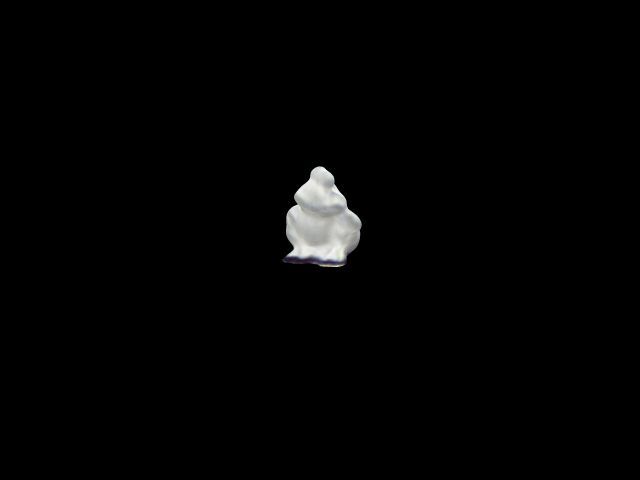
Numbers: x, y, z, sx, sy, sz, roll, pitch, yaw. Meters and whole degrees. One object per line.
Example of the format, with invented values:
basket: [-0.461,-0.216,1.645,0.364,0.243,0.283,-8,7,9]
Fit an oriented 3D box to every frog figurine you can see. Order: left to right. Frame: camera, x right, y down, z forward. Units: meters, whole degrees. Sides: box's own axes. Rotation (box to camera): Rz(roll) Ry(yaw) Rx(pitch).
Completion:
frog figurine: [0.003,-0.043,0.850,0.123,0.158,0.138,-9,13,-43]
